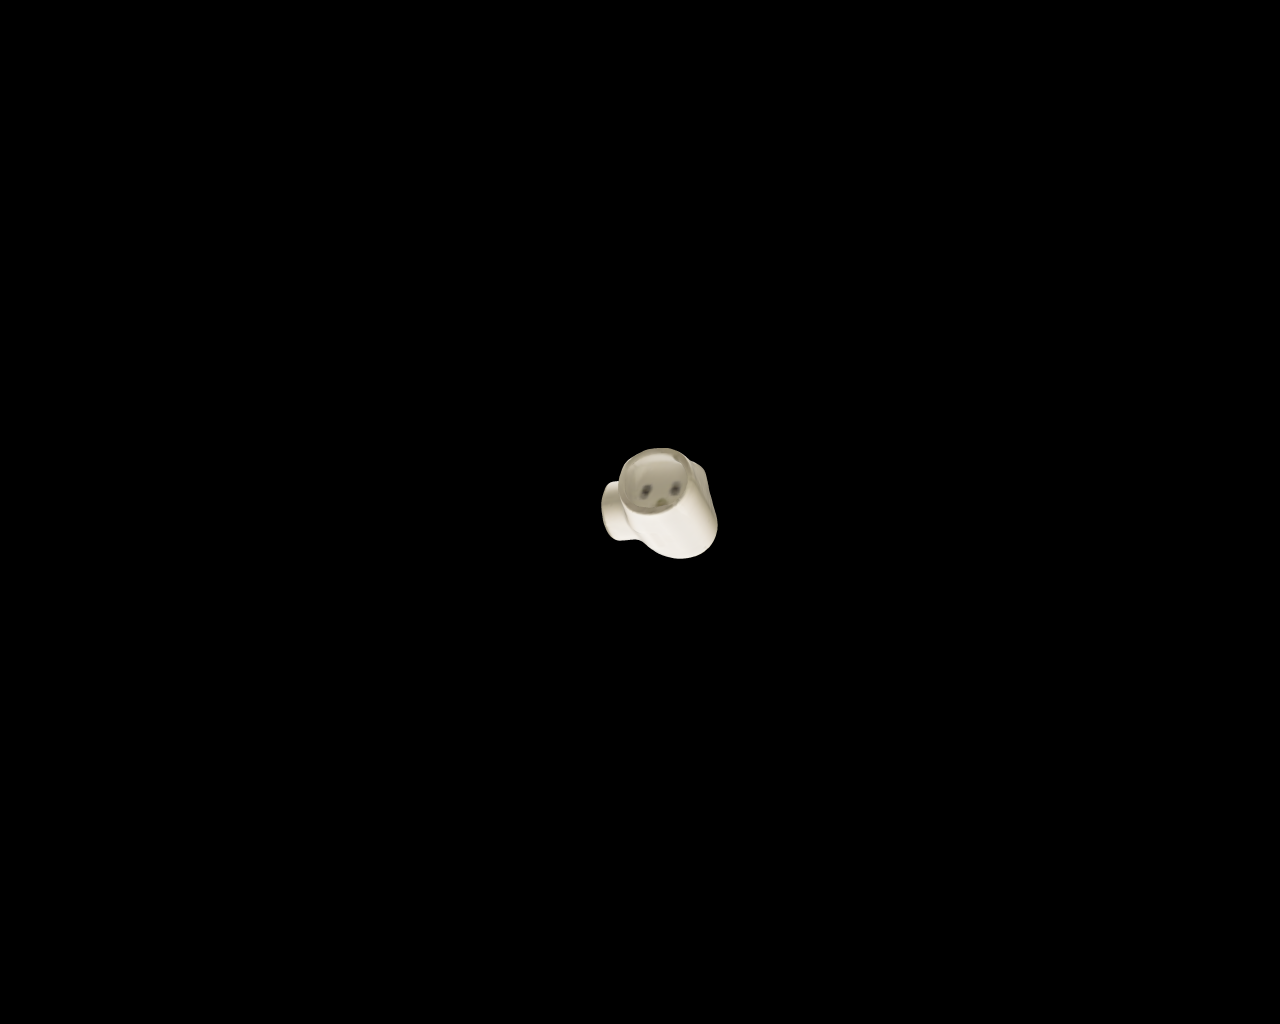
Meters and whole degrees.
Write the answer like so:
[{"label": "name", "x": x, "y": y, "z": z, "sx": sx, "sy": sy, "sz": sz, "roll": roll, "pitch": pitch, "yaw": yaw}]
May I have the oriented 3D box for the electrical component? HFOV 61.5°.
[{"label": "electrical component", "x": 0.001, "y": -0.003, "z": 0.650, "sx": 0.079, "sy": 0.043, "sz": 0.077, "roll": -6, "pitch": -23, "yaw": 14}]
